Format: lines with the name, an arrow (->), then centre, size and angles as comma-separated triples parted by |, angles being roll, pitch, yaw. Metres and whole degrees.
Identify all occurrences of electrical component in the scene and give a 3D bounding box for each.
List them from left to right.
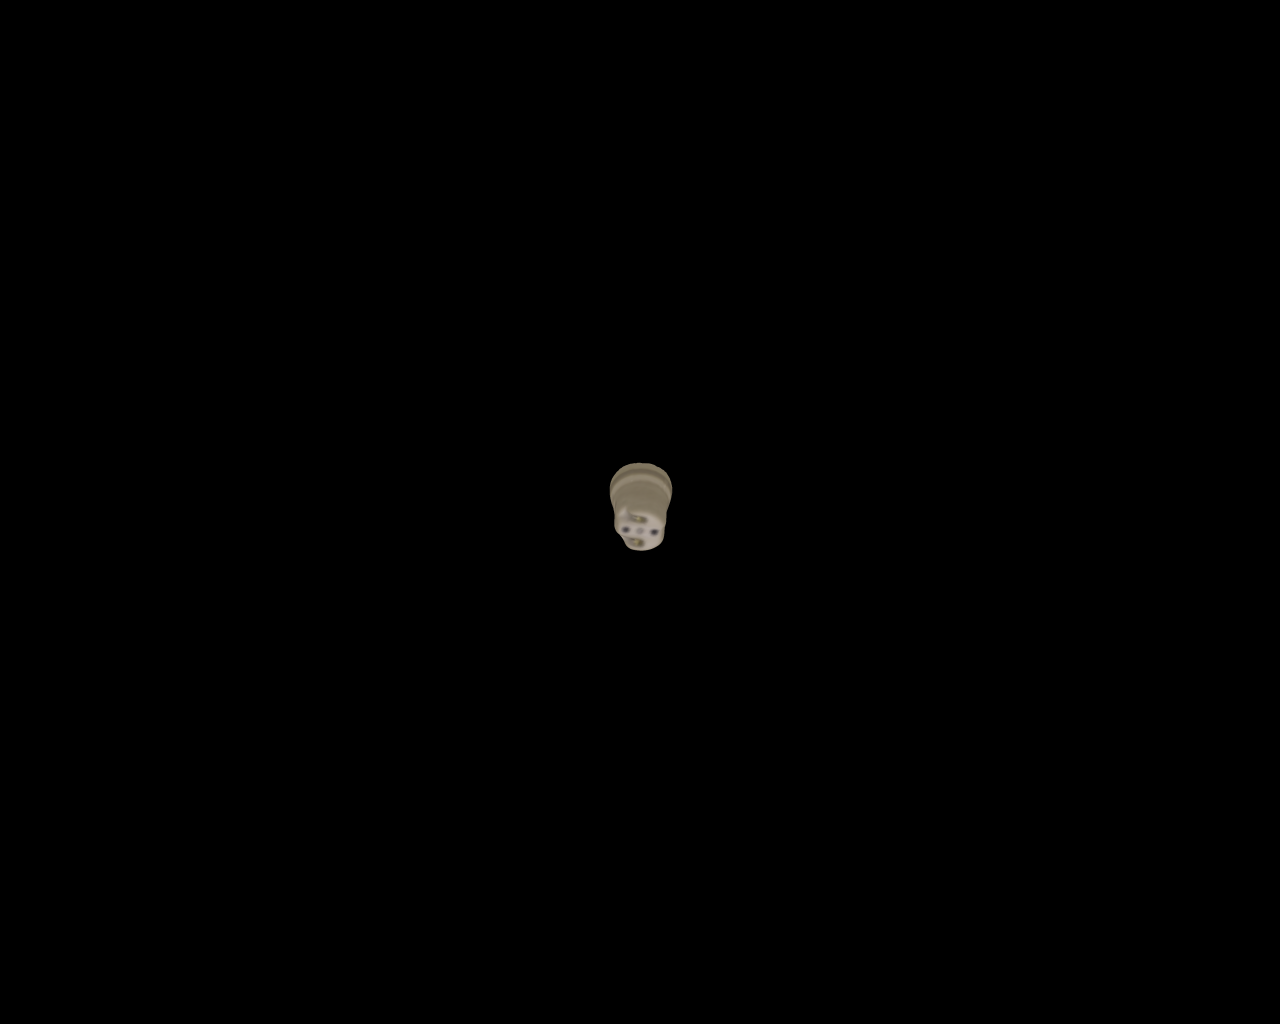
electrical component -> 0.001, -0.003, 0.650 | 0.040, 0.040, 0.046 | 0, 40, 0
